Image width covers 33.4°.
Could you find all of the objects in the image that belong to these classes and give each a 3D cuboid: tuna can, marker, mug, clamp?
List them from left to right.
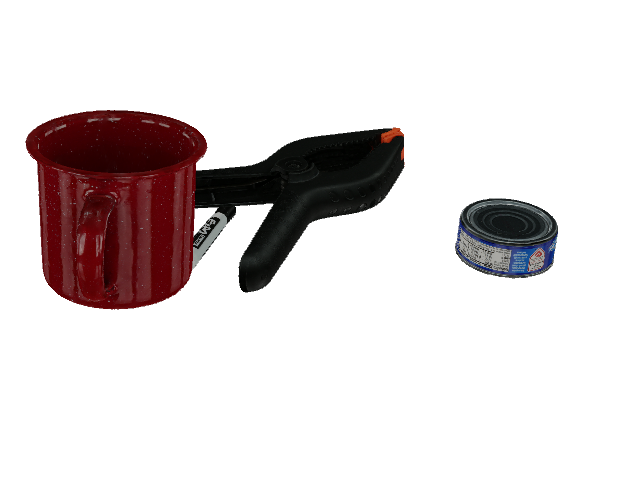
[{"bbox_3d":[-0.109,-0.011,0.562,0.093,0.081,0.117,4,26,-3],"label":"mug"},{"bbox_3d":[-0.108,-0.007,1.032,0.020,0.020,0.121,0,26,17],"label":"marker"},{"bbox_3d":[-0.028,-0.039,0.757,0.165,0.036,0.209,25,40,38],"label":"clamp"},{"bbox_3d":[0.161,-0.003,0.922,0.086,0.034,0.086,2,29,-1],"label":"tuna can"}]
